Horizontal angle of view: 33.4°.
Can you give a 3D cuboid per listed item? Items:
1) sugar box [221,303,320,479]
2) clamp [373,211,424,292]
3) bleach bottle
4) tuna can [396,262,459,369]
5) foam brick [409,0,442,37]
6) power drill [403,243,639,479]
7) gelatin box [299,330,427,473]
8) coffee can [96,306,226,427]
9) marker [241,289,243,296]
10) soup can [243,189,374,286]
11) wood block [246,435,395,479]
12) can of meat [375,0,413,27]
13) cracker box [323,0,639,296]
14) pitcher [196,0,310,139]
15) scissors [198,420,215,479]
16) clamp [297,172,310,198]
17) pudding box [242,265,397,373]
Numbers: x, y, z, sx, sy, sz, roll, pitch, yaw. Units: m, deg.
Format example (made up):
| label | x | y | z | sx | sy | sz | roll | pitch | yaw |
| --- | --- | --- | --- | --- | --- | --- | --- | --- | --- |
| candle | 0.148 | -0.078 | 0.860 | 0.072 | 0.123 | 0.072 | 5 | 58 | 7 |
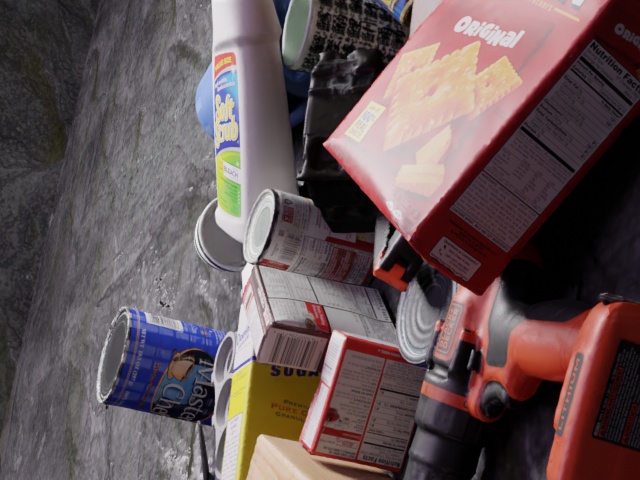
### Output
| label | x | y | z | sx | sy | sz | roll | pitch | yaw |
| --- | --- | --- | --- | --- | --- | --- | --- | --- | --- |
| sugar box | -0.025 | 0.136 | 0.871 | 0.048 | 0.093 | 0.176 | -38 | 41 | 55 |
| clamp | 0.081 | -0.058 | 0.782 | 0.210 | 0.036 | 0.165 | -66 | 15 | -17 |
| bleach bottle | -0.064 | -0.126 | 0.963 | 0.103 | 0.068 | 0.251 | -145 | 47 | -59 |
| tuna can | 0.087 | 0.049 | 0.734 | 0.086 | 0.033 | 0.086 | -49 | 33 | 46 |
| foam brick | 0.105 | -0.180 | 0.829 | 0.053 | 0.051 | 0.078 | -29 | 49 | 60 |
| power drill | 0.114 | 0.091 | 0.603 | 0.188 | 0.057 | 0.184 | 14 | 88 | 69 |
| gelatin box | 0.033 | 0.116 | 0.765 | 0.030 | 0.073 | 0.089 | -155 | 82 | -70 |
| coffee can | -0.151 | 0.136 | 1.119 | 0.103 | 0.140 | 0.103 | -50 | 31 | 46 |
| marker | -0.055 | 0.057 | 1.104 | 0.121 | 0.020 | 0.020 | -4 | 72 | 68 |
| soup can | -0.006 | 0.001 | 0.906 | 0.069 | 0.102 | 0.068 | 15 | 90 | 69 |
| wood block | 0.017 | 0.208 | 0.717 | 0.206 | 0.090 | 0.090 | 18 | 91 | 69 |
| can of meat | 0.073 | -0.243 | 0.897 | 0.084 | 0.057 | 0.102 | 46 | 128 | 20 |
| cracker box | 0.110 | -0.096 | 0.644 | 0.214 | 0.072 | 0.164 | -51 | 29 | 10 |
| pitcher | -0.047 | -0.185 | 1.123 | 0.145 | 0.149 | 0.243 | 63 | 156 | 0 |
| scissors | -0.104 | 0.223 | 1.014 | 0.096 | 0.016 | 0.202 | -88 | -1 | -61 |
| clamp | -0.010 | -0.031 | 1.031 | 0.172 | 0.039 | 0.120 | 130 | 154 | -52 |
| pudding box | 0.002 | 0.065 | 0.827 | 0.090 | 0.113 | 0.039 | -112 | 40 | -59 |
